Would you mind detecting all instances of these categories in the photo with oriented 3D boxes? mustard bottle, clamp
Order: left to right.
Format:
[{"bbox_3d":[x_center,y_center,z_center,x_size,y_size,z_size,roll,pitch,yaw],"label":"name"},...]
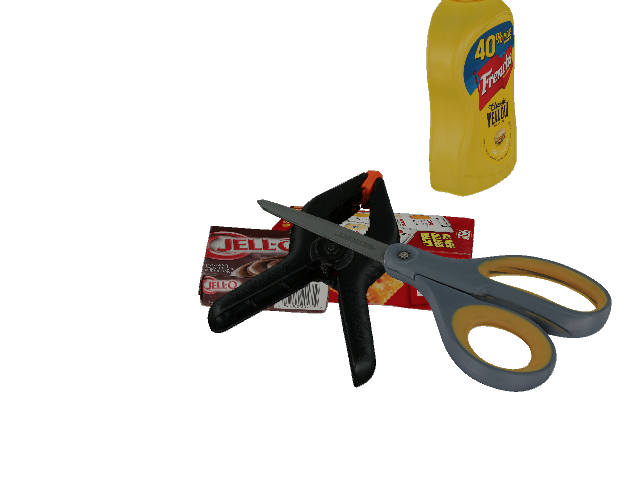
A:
[{"bbox_3d":[-0.003,0.017,0.755,0.120,0.171,0.039,16,-37,5],"label":"clamp"},{"bbox_3d":[0.125,-0.140,0.878,0.058,0.192,0.096,17,34,38],"label":"mustard bottle"}]

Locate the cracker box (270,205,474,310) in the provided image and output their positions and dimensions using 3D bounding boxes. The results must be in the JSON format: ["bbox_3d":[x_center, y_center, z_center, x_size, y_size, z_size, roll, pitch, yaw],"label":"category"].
[{"bbox_3d":[0.055,0.018,1.145,0.214,0.072,0.164,5,15,9],"label":"cracker box"}]

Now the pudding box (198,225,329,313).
[{"bbox_3d":[-0.048,0.025,0.955,0.113,0.039,0.090,5,29,-3],"label":"pudding box"}]

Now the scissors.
[{"bbox_3d":[0.044,0.025,0.548,0.202,0.016,0.096,11,42,16],"label":"scissors"}]
